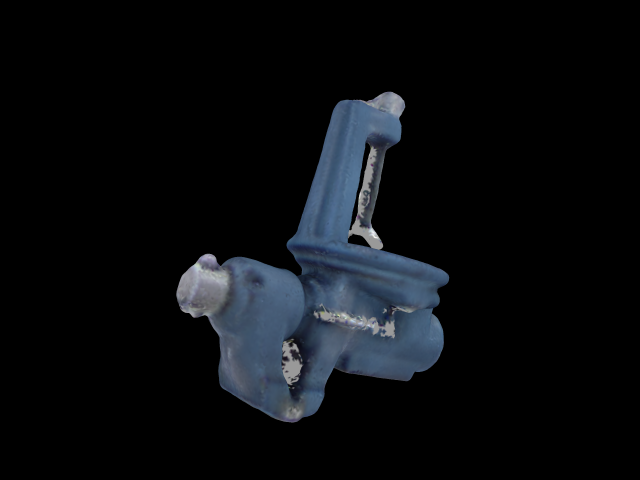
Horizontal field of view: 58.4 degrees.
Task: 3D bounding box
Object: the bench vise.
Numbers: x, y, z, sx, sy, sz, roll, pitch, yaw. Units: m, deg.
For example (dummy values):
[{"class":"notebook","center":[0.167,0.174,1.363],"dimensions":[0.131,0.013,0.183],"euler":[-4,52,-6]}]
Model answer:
[{"class":"bench vise","center":[0.013,0.002,0.393],"dimensions":[0.121,0.220,0.208],"euler":[3,5,35]}]
